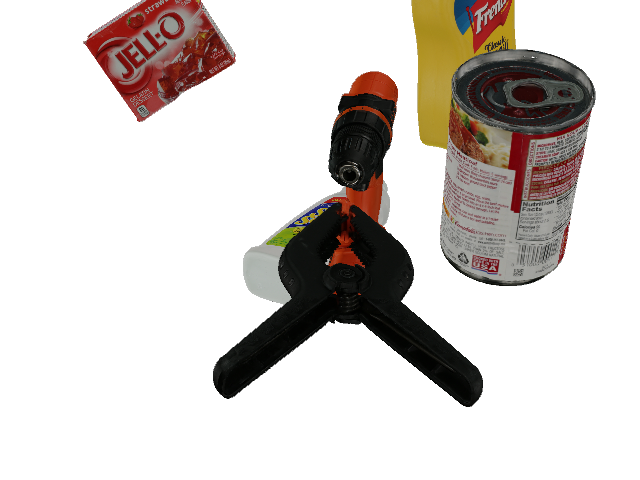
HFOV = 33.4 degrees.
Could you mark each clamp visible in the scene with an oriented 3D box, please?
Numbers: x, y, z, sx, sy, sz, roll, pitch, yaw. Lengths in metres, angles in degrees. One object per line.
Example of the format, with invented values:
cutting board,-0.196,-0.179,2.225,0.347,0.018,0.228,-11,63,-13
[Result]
clamp,0.027,0.040,0.721,0.164,0.036,0.210,7,34,5

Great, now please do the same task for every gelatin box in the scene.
gelatin box,-0.119,-0.143,0.796,0.089,0.073,0.030,-30,20,9

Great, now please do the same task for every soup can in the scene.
soup can,0.097,-0.035,0.539,0.068,0.102,0.068,-1,41,0

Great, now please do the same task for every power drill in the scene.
power drill,0.037,-0.042,0.981,0.057,0.188,0.184,9,32,8

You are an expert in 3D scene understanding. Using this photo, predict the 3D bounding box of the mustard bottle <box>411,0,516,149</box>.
mustard bottle,0.103,-0.167,0.757,0.058,0.191,0.096,18,39,38

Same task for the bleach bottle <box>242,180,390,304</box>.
bleach bottle,0.010,-0.012,1.321,0.103,0.068,0.250,14,36,24
